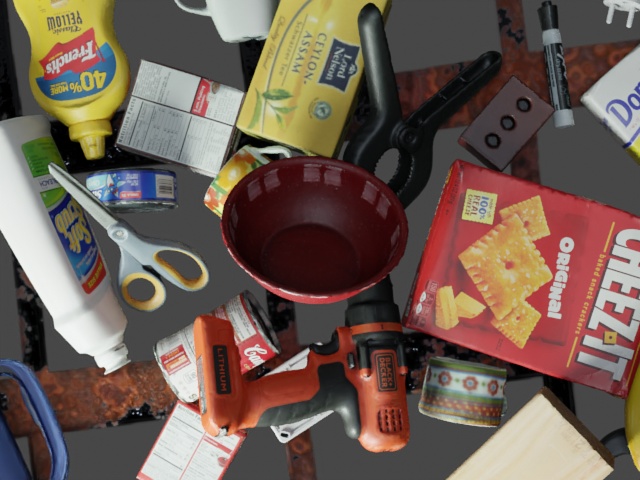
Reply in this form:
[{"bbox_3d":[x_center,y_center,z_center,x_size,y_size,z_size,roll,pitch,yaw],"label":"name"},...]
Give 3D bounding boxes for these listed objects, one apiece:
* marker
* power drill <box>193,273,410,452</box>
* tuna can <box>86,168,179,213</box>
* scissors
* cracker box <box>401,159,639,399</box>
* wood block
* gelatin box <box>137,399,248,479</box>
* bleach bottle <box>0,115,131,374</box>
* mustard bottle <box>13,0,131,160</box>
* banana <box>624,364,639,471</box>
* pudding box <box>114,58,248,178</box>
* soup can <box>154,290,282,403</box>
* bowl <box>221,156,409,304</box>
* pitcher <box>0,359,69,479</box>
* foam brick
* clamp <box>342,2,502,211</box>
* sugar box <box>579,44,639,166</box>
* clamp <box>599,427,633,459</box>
[{"bbox_3d":[0.223,-0.167,1.011,0.020,0.020,0.121,-8,88,4],"label":"marker"},{"bbox_3d":[-0.015,0.099,0.942,0.187,0.057,0.184,-2,73,-13],"label":"power drill"},{"bbox_3d":[-0.177,-0.046,1.006,0.086,0.086,0.034,-3,86,4],"label":"tuna can"},{"bbox_3d":[-0.191,0.007,0.985,0.201,0.016,0.096,31,115,-34],"label":"scissors"},{"bbox_3d":[0.199,0.035,0.981,0.214,0.072,0.164,18,90,4],"label":"cracker box"},{"bbox_3d":[0.156,0.235,0.954,0.206,0.090,0.090,-45,76,9],"label":"wood block"},{"bbox_3d":[-0.122,0.206,1.024,0.073,0.030,0.089,29,91,6],"label":"gelatin box"},{"bbox_3d":[-0.246,0.008,1.014,0.068,0.102,0.251,-26,93,17],"label":"bleach bottle"},{"bbox_3d":[-0.234,-0.172,1.028,0.096,0.058,0.191,-11,88,1],"label":"mustard bottle"},{"bbox_3d":[0.323,0.114,0.974,0.070,0.037,0.197,32,81,26],"label":"banana"},{"bbox_3d":[-0.131,-0.116,1.029,0.113,0.039,0.090,18,91,7],"label":"pudding box"},{"bbox_3d":[-0.096,0.101,1.005,0.102,0.068,0.068,-30,86,4],"label":"soup can"},{"bbox_3d":[-0.006,0.001,0.931,0.162,0.055,0.162,3,50,-4],"label":"bowl"},{"bbox_3d":[-0.317,0.238,0.994,0.149,0.144,0.243,-28,90,35],"label":"pitcher"},{"bbox_3d":[0.174,-0.107,0.997,0.053,0.051,0.078,40,92,4],"label":"foam brick"},{"bbox_3d":[0.083,-0.102,0.993,0.164,0.036,0.210,5,107,-31],"label":"clamp"},{"bbox_3d":[0.335,-0.099,0.987,0.093,0.048,0.176,-42,87,2],"label":"sugar box"},{"bbox_3d":[0.320,0.219,0.980,0.171,0.039,0.120,-15,72,9],"label":"clamp"}]
